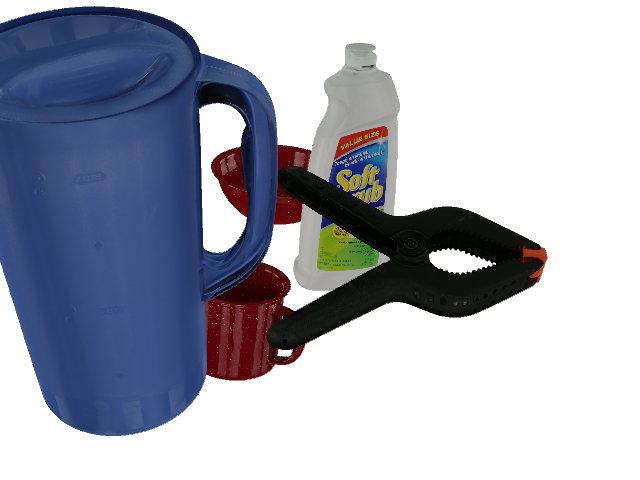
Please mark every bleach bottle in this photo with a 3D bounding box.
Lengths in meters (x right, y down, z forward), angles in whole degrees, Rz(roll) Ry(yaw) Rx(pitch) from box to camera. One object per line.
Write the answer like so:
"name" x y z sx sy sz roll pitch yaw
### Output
"bleach bottle" 0.027 -0.074 1.083 0.102 0.251 0.068 -2 26 -8

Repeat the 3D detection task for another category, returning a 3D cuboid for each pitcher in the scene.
"pitcher" -0.117 -0.004 0.627 0.149 0.243 0.144 29 46 34

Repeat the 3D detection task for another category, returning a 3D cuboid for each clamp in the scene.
"clamp" 0.059 0.021 0.785 0.210 0.164 0.036 8 -38 3

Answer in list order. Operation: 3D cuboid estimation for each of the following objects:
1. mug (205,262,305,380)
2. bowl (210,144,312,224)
"mug" -0.065 0.075 0.952 0.117 0.081 0.093 16 25 21
"bowl" -0.054 -0.063 1.297 0.162 0.055 0.162 5 26 -3
